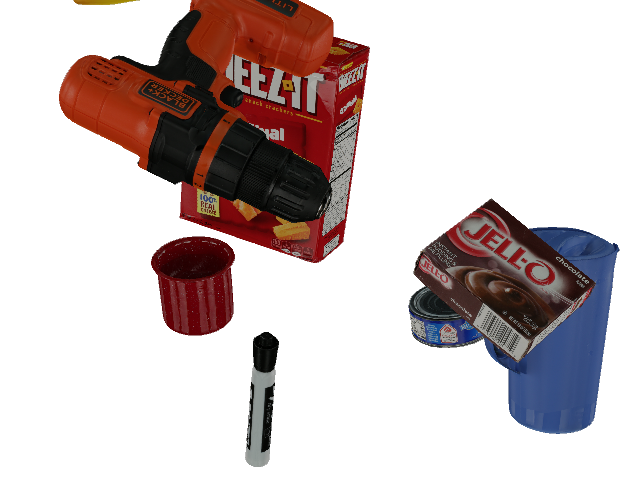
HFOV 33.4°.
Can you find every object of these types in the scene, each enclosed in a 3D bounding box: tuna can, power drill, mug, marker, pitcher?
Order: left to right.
[{"bbox_3d":[-0.150,0.049,1.213,0.117,0.081,0.093,26,41,36],"label":"mug"},{"bbox_3d":[-0.055,-0.103,0.720,0.184,0.057,0.187,27,42,2],"label":"power drill"},{"bbox_3d":[-0.044,0.118,0.793,0.020,0.121,0.020,4,33,-3],"label":"marker"},{"bbox_3d":[0.133,0.073,1.085,0.086,0.034,0.086,-9,24,4],"label":"tuna can"},{"bbox_3d":[0.283,0.113,1.324,0.149,0.243,0.144,6,18,19],"label":"pitcher"}]

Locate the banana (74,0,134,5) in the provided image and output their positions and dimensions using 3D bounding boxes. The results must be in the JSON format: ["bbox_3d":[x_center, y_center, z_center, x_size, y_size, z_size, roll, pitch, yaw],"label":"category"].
[{"bbox_3d":[-0.105,-0.207,0.865,0.198,0.069,0.037,12,-41,16],"label":"banana"}]

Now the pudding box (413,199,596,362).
[{"bbox_3d":[0.144,0.030,0.842,0.089,0.113,0.039,-35,-22,-32],"label":"pudding box"}]

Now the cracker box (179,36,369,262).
[{"bbox_3d":[-0.051,-0.101,1.046,0.164,0.214,0.072,19,32,20],"label":"cracker box"}]
